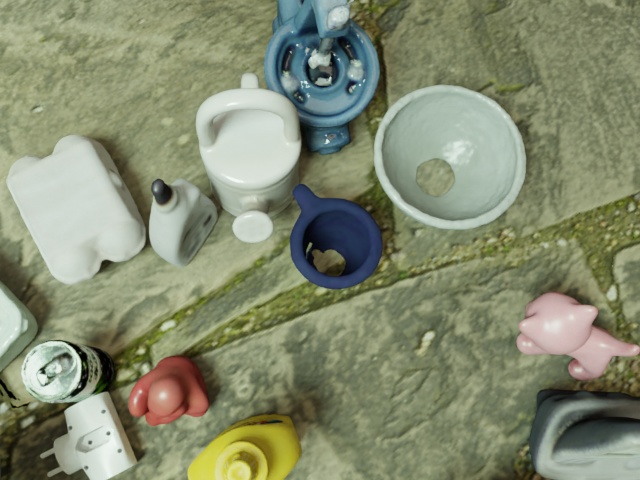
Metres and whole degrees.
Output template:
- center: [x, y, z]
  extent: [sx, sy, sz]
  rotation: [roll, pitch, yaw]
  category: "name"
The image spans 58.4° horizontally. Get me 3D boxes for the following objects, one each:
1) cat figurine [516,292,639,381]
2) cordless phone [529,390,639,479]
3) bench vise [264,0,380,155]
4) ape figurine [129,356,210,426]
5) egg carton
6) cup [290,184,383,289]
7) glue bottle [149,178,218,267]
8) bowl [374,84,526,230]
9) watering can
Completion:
- center: [0.258, 0.094, 0.586]
  extent: [0.128, 0.117, 0.067]
  rotation: [22, 75, 1]
  category: "cat figurine"
- center: [0.291, 0.187, 0.531]
  extent: [0.147, 0.185, 0.094]
  rotation: [-1, 76, -4]
  category: "cordless phone"
- center: [-0.015, -0.214, 0.587]
  extent: [0.121, 0.219, 0.207]
  rotation: [-29, 80, -11]
  category: "bench vise"
- center: [-0.145, 0.149, 0.553]
  extent: [0.078, 0.092, 0.076]
  rotation: [21, 75, 1]
  category: "ape figurine"
- center: [-0.253, -0.034, 0.601]
  extent: [0.107, 0.069, 0.150]
  rotation: [-30, 80, -11]
  category: "egg carton"
- center: [0.006, 0.002, 0.600]
  extent: [0.092, 0.095, 0.117]
  rotation: [-33, 81, -11]
  category: "cup"
- center: [-0.139, -0.025, 0.555]
  extent: [0.037, 0.173, 0.078]
  rotation: [32, 76, 4]
  category: "glue bottle"
- center: [0.137, -0.083, 0.642]
  extent: [0.167, 0.074, 0.167]
  rotation: [1, 76, -4]
  category: "bowl"
- center: [-0.065, -0.086, 0.565]
  extent: [0.101, 0.194, 0.173]
  rotation: [-24, 79, -10]
  category: "watering can"
